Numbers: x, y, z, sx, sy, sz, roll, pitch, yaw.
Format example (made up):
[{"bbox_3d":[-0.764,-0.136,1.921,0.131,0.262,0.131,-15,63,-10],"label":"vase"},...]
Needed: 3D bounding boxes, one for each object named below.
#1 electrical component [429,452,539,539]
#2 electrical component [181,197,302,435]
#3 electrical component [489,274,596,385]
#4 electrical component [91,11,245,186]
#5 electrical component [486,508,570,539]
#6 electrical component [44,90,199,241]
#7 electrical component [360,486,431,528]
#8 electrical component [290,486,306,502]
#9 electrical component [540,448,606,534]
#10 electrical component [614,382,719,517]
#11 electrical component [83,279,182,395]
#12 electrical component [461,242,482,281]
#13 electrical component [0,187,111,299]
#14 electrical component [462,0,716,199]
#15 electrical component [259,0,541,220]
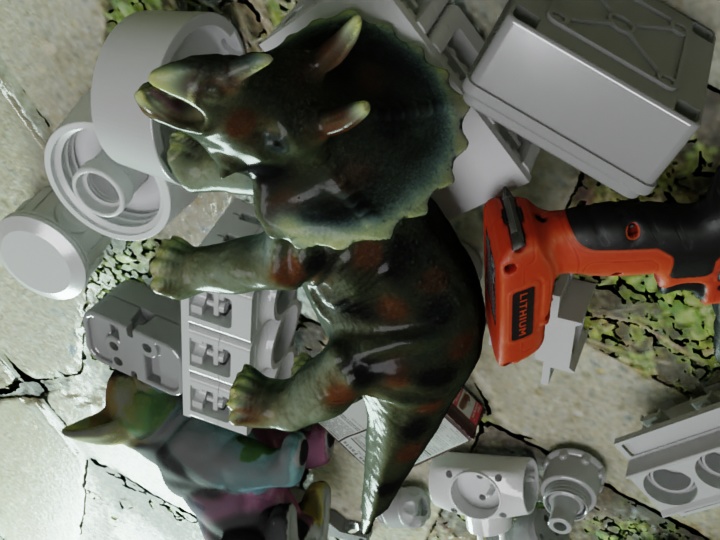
[{"bbox_3d":[0.100,0.184,0.850,0.077,0.044,0.079,-1,109,26],"label":"electrical component"},{"bbox_3d":[-0.083,0.037,0.788,0.062,0.089,0.150,18,133,11],"label":"electrical component"},{"bbox_3d":[0.120,0.032,0.722,0.064,0.042,0.081,14,132,18],"label":"electrical component"},{"bbox_3d":[-0.123,-0.110,0.673,0.060,0.108,0.108,14,132,22],"label":"electrical component"},{"bbox_3d":[0.136,0.221,0.872,0.045,0.045,0.055,43,132,-13],"label":"electrical component"},{"bbox_3d":[-0.170,-0.070,0.758,0.108,0.060,0.108,13,132,15],"label":"electrical component"},{"bbox_3d":[0.028,0.202,0.915,0.061,0.035,0.035,-10,123,35],"label":"electrical component"},{"bbox_3d":[-0.093,0.219,0.972,0.095,0.053,0.059,15,133,13],"label":"electrical component"},{"bbox_3d":[0.156,0.168,0.805,0.048,0.062,0.048,13,132,15],"label":"electrical component"},{"bbox_3d":[0.245,0.113,0.716,0.078,0.063,0.121,46,132,-16],"label":"electrical component"},{"bbox_3d":[-0.162,0.050,0.852,0.095,0.059,0.053,21,132,20],"label":"electrical component"},{"bbox_3d":[0.056,0.011,0.725,0.045,0.055,0.045,13,132,15],"label":"electrical component"},{"bbox_3d":[-0.239,-0.021,0.839,0.080,0.051,0.080,13,132,15],"label":"electrical component"},{"bbox_3d":[0.121,-0.106,0.557,0.109,0.108,0.056,30,132,-1],"label":"electrical component"},{"bbox_3d":[0.029,-0.107,0.631,0.089,0.061,0.150,-25,114,38],"label":"electrical component"}]
